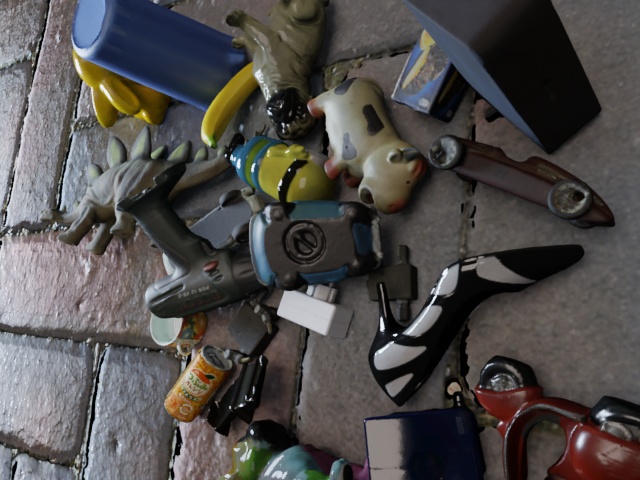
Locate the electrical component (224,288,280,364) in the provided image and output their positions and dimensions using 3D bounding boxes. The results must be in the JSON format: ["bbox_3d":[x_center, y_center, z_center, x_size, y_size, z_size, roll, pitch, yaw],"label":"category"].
[{"bbox_3d":[-0.095,0.125,0.749,0.102,0.045,0.078,-50,58,14],"label":"electrical component"}]

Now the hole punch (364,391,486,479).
[{"bbox_3d":[0.109,0.234,0.561,0.116,0.092,0.142,-15,67,27],"label":"hole punch"}]

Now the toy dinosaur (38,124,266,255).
[{"bbox_3d":[-0.298,-0.088,0.904,0.472,0.105,0.198,-7,71,22],"label":"toy dinosaur"}]

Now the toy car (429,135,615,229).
[{"bbox_3d":[0.207,-0.065,0.560,0.202,0.089,0.053,29,99,37],"label":"toy car"}]

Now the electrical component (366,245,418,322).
[{"bbox_3d":[0.086,0.053,0.656,0.063,0.021,0.094,-9,75,33],"label":"electrical component"}]

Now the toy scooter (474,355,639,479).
[{"bbox_3d":[0.223,0.198,0.498,0.184,0.075,0.135,15,88,39],"label":"toy scooter"}]

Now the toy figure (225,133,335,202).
[{"bbox_3d":[-0.056,-0.094,0.754,0.180,0.082,0.089,20,102,31],"label":"toy figure"}]

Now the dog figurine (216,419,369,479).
[{"bbox_3d":[-0.031,0.311,0.630,0.219,0.108,0.191,-14,74,36],"label":"dog figurine"}]

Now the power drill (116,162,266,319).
[{"bbox_3d":[-0.165,-0.002,0.741,0.232,0.086,0.207,-28,107,16],"label":"power drill"}]

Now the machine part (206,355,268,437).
[{"bbox_3d":[-0.110,0.213,0.713,0.139,0.039,0.084,-49,27,40],"label":"machine part"}]

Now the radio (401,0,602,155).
[{"bbox_3d":[0.179,-0.181,0.524,0.073,0.229,0.131,-45,54,17],"label":"radio"}]

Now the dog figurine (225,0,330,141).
[{"bbox_3d":[-0.025,-0.254,0.776,0.172,0.121,0.190,-32,87,6],"label":"dog figurine"}]

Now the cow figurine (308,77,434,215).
[{"bbox_3d":[0.068,-0.120,0.676,0.127,0.085,0.195,-30,63,32],"label":"cow figurine"}]

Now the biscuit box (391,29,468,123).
[{"bbox_3d":[0.161,-0.245,0.630,0.059,0.063,0.202,34,110,34],"label":"biscuit box"}]

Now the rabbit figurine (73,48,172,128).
[{"bbox_3d":[-0.357,-0.276,0.945,0.122,0.173,0.162,-15,67,27],"label":"rabbit figurine"}]

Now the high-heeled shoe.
[{"bbox_3d":[0.161,0.093,0.569,0.249,0.086,0.145,-16,82,28],"label":"high-heeled shoe"}]

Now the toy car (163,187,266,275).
[{"bbox_3d":[-0.161,-0.006,0.819,0.202,0.056,0.073,-32,69,21],"label":"toy car"}]

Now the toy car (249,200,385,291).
[{"bbox_3d":[-0.001,-0.002,0.671,0.162,0.103,0.109,-8,97,8],"label":"toy car"}]
